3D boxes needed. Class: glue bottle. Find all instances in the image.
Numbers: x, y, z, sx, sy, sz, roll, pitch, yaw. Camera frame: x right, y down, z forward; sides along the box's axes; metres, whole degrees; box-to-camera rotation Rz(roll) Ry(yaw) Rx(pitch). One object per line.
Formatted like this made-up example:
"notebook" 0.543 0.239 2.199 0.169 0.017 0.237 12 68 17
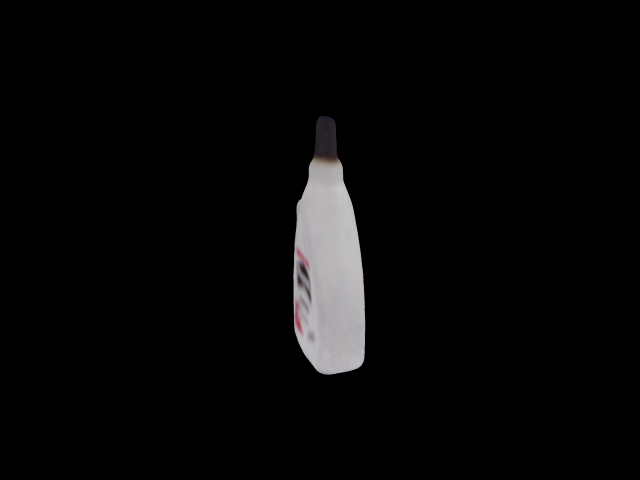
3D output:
"glue bottle" 0.004 0.001 0.400 0.037 0.173 0.078 -7 19 -20
